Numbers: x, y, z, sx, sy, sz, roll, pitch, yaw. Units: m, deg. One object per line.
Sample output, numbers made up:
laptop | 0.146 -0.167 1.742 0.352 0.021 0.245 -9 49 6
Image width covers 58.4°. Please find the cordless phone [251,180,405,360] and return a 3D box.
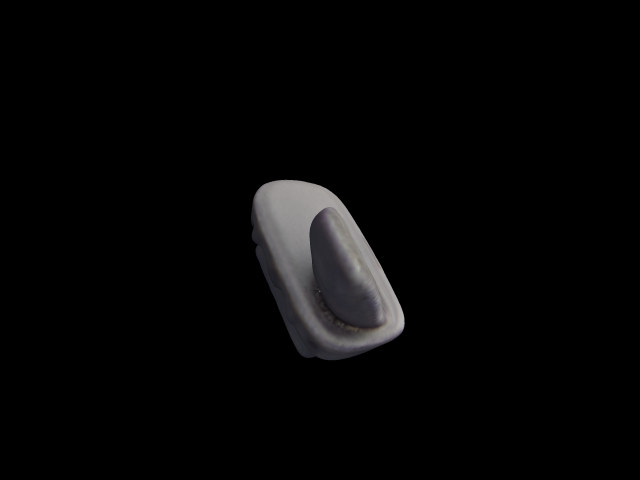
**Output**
cordless phone | 0.004 0.001 0.400 0.094 0.185 0.147 -26 69 -10
